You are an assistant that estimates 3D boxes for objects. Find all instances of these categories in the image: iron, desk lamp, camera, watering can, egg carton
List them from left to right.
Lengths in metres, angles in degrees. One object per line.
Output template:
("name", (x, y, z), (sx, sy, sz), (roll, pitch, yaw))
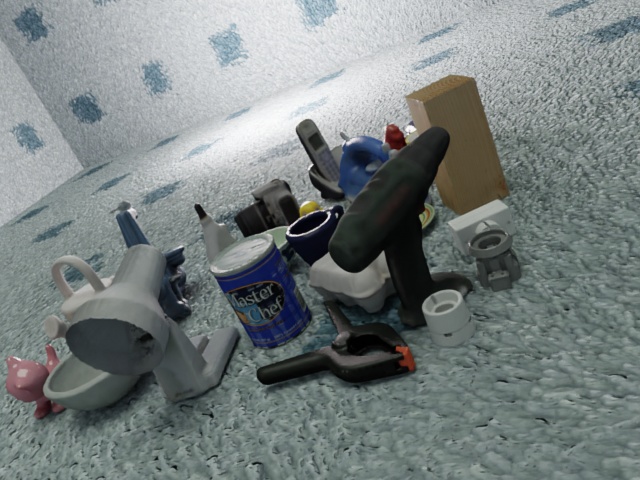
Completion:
("watering can", (-0.414, 0.116, 1.029), (0.101, 0.194, 0.173), (-21, 23, 9))
("desk lamp", (-0.228, 0.125, 0.798), (0.117, 0.214, 0.203), (-18, 24, 18))
("camera", (-0.122, -0.069, 1.249), (0.137, 0.101, 0.143), (-29, 23, -8))
("egg carton", (0.057, 0.050, 0.854), (0.107, 0.069, 0.149), (-38, 26, -28))
("iron", (0.117, -0.141, 1.108), (0.119, 0.142, 0.257), (-33, 24, -17))

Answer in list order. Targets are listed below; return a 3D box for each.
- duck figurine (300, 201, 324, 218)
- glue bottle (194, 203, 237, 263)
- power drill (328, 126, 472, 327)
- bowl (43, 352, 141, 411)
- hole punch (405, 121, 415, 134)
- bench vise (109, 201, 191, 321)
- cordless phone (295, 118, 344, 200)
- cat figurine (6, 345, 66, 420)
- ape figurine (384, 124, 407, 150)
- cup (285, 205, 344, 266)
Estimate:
("duck figurine", (-0.009, -0.035, 1.081), (0.077, 0.086, 0.104), (-26, 23, -1))
("glue bottle", (-0.187, 0.006, 1.061), (0.037, 0.173, 0.078), (-8, 29, 35))
("power drill", (0.118, -0.006, 0.734), (0.230, 0.209, 0.075), (-39, 27, -30))
("bowl", (-0.338, 0.212, 0.901), (0.167, 0.075, 0.167), (-21, 23, 10))
("hole punch", (0.245, -0.259, 1.294), (0.101, 0.091, 0.108), (-27, 23, -3))
("bench vise", (-0.309, 0.034, 1.065), (0.122, 0.220, 0.206), (-33, 24, -16))
("cordless phone", (0.027, -0.196, 1.259), (0.093, 0.185, 0.148), (0, 34, 45))
("cat figurine", (-0.460, 0.226, 0.941), (0.067, 0.118, 0.128), (-19, 24, 14))
("ape figurine", (0.169, -0.214, 1.273), (0.078, 0.092, 0.075), (-38, 26, -28))
("cup", (0.009, 0.003, 0.969), (0.118, 0.095, 0.091), (-39, 26, -29))
